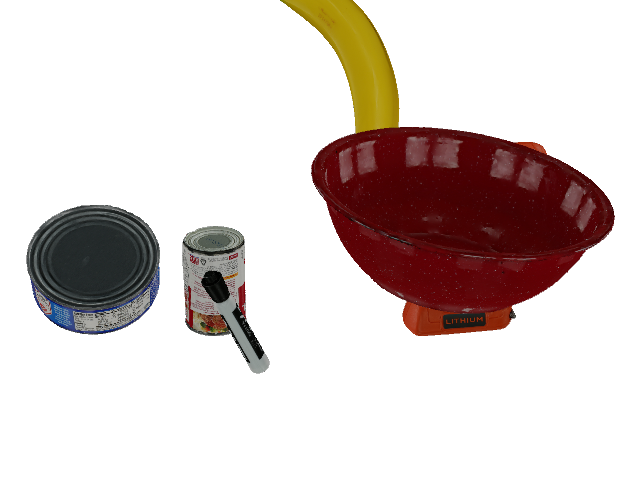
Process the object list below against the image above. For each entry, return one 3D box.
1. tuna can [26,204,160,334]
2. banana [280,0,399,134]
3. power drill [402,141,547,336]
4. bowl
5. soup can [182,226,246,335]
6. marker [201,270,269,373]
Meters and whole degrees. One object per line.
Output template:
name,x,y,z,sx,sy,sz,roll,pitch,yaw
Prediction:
tuna can,-0.149,0.019,0.708,0.086,0.086,0.034,0,-38,-7
banana,0.021,-0.143,0.859,0.070,0.198,0.037,-34,-21,9
power drill,0.119,-0.003,1.009,0.184,0.188,0.057,-3,25,-8
bowl,0.072,-0.007,0.578,0.162,0.055,0.162,6,27,-3
soup can,-0.116,0.043,1.166,0.068,0.102,0.068,1,25,-1
marker,-0.074,0.071,0.927,0.020,0.121,0.020,-14,40,12
